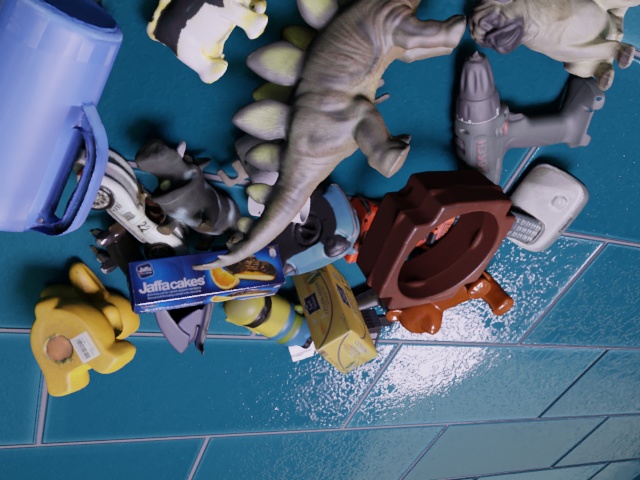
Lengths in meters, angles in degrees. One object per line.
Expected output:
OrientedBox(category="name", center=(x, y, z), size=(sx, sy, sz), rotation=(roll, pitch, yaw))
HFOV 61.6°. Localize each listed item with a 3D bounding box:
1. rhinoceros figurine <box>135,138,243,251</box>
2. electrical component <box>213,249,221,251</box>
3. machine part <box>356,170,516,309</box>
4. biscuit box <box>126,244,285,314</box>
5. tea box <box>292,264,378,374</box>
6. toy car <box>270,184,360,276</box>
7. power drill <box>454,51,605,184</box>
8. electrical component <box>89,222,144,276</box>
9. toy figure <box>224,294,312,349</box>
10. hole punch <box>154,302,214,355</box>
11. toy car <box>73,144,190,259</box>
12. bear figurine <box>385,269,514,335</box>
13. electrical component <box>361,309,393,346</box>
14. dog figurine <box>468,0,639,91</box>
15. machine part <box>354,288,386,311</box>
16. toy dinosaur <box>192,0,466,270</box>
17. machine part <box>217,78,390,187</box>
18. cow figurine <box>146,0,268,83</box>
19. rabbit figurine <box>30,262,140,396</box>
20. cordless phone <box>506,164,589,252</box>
OrientedBox(category="rhinoceros figurine", center=(-0.162, -0.057, 0.693), size=(0.073, 0.112, 0.190), rotation=(-5, 154, 23))
OrientedBox(category="electrical component", center=(-0.124, 0.034, 0.847), size=(0.094, 0.021, 0.063), rotation=(-2, 131, -19))
OrientedBox(category="machine part", center=(0.166, -0.001, 0.784), size=(0.201, 0.087, 0.200), rotation=(-7, 135, -31))
OrientedBox(category="biscuit box", center=(-0.152, 0.052, 0.724), size=(0.203, 0.063, 0.059), rotation=(-7, 163, -22))
OrientedBox(category="tea box", center=(0.022, 0.118, 0.874), size=(0.068, 0.170, 0.098), rotation=(-31, 135, 11))
OrientedBox(category="toy car", center=(-0.002, -0.002, 0.807), size=(0.162, 0.109, 0.103), rotation=(-34, 152, 23))
OrientedBox(category="power drill", center=(0.292, -0.177, 0.770), size=(0.207, 0.086, 0.231), rotation=(-18, 136, -10))
OrientedBox(category="electrical component", center=(-0.280, 0.018, 0.739), size=(0.045, 0.078, 0.102), rotation=(-30, 169, -30))
OrientedBox(category="toy figure", center=(-0.077, 0.124, 0.892), size=(0.180, 0.089, 0.082), rotation=(34, 69, -27))
OrientedBox(category="hole punch", center=(-0.211, 0.096, 0.800), size=(0.092, 0.142, 0.115), rotation=(2, 116, -24))
OrientedBox(category="toy car", center=(-0.239, -0.043, 0.697), size=(0.056, 0.074, 0.201), rotation=(-27, 135, 9))
OrientedBox(category="bear figurine", center=(0.228, 0.120, 0.987), size=(0.196, 0.132, 0.120), rotation=(-45, 126, 13))
OrientedBox(category="electrical component", center=(0.093, 0.175, 1.040), size=(0.119, 0.048, 0.074), rotation=(-1, 132, -18))
OrientedBox(category="dog figurine", center=(0.290, -0.271, 0.693), size=(0.191, 0.121, 0.172), rotation=(10, 178, 14))
OrientedBox(category="machine part", center=(0.080, 0.108, 0.981), size=(0.139, 0.039, 0.084), rotation=(-19, 140, -5))
OrientedBox(category="toy dinosaur", center=(0.014, -0.149, 0.604), size=(0.199, 0.105, 0.471), rotation=(26, 92, 4))
OrientedBox(category="machine part", center=(-0.021, -0.133, 0.694), size=(0.243, 0.079, 0.079), rotation=(-30, 134, 6))
OrientedBox(category="cow figurine", center=(-0.101, -0.255, 0.563), size=(0.098, 0.068, 0.167), rotation=(34, 112, -32))
OrientedBox(category="rabbit figurine", center=(-0.332, 0.120, 0.772), size=(0.122, 0.173, 0.162), rotation=(-39, 88, 14))
OrientedBox(category="cordless phone", center=(0.327, -0.064, 0.883), size=(0.184, 0.089, 0.146), rotation=(11, 126, -25))
